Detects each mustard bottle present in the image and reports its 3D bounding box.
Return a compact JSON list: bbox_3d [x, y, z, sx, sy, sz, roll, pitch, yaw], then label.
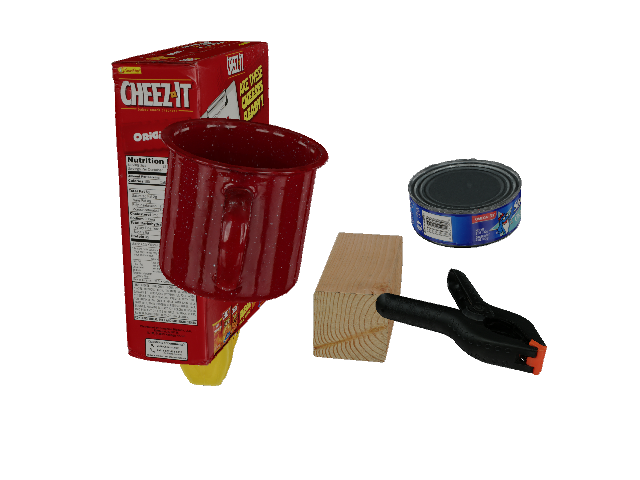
[{"bbox_3d":[-0.108,0.067,1.164,0.058,0.096,0.191,1,28,7],"label":"mustard bottle"}]

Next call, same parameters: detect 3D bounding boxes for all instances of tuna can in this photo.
[{"bbox_3d":[0.111,-0.029,0.818,0.086,0.034,0.086,-6,30,3],"label":"tuna can"}]

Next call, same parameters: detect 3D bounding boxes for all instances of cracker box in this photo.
[{"bbox_3d":[-0.091,-0.035,0.798,0.072,0.214,0.164,3,15,13],"label":"cracker box"}]

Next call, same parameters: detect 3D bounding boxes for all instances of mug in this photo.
[{"bbox_3d":[-0.046,-0.012,0.591,0.093,0.081,0.117,6,21,-7],"label":"mug"}]

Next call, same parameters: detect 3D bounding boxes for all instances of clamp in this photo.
[{"bbox_3d":[0.152,0.076,1.040,0.172,0.039,0.120,26,38,32],"label":"clamp"}]

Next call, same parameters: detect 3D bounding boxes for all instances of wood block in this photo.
[{"bbox_3d":[0.051,0.067,1.363,0.091,0.090,0.206,4,21,8],"label":"wood block"}]
